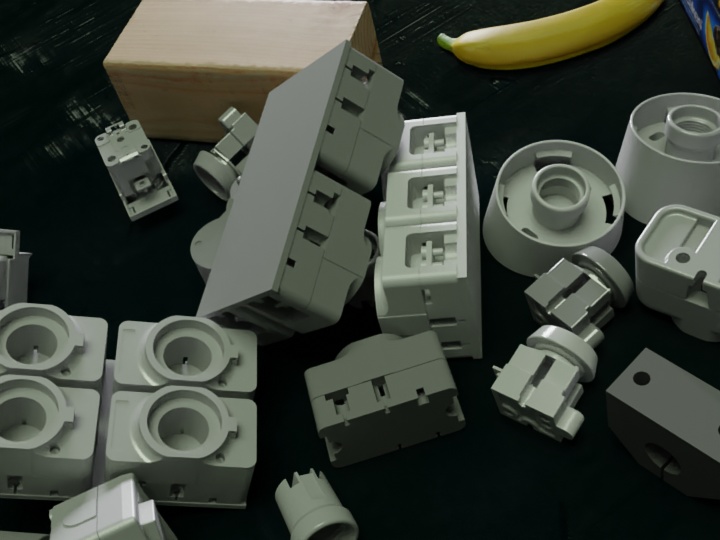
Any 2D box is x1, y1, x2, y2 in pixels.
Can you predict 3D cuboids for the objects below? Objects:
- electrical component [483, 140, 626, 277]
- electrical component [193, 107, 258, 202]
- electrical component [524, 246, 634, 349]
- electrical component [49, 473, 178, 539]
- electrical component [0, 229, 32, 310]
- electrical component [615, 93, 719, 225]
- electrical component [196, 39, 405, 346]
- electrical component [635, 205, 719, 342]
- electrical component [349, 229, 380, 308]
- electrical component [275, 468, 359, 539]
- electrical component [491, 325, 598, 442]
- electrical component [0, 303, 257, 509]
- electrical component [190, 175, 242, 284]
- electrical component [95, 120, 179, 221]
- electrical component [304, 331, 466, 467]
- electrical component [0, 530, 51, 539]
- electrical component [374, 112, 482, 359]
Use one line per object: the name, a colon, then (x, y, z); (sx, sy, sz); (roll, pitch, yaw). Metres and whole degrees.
electrical component: (0.139, -0.042, 0.767); (0.099, 0.064, 0.099); (-1, 60, 2)
electrical component: (-0.099, -0.088, 0.860); (0.055, 0.066, 0.048); (-47, 10, -16)
electrical component: (0.147, 0.017, 0.712); (0.055, 0.048, 0.066); (-41, 52, -10)
electrical component: (-0.133, 0.176, 0.626); (0.061, 0.096, 0.061); (-24, 19, -6)
electrical component: (-0.286, 0.009, 0.814); (0.042, 0.064, 0.081); (5, 95, 20)
electrical component: (0.236, -0.081, 0.774); (0.099, 0.064, 0.099); (-1, 41, 1)
electrical component: (-0.036, -0.048, 0.735); (0.105, 0.060, 0.186); (-20, 49, 54)
electrical component: (0.228, 0.006, 0.689); (0.095, 0.059, 0.053); (23, 60, 31)
electrical component: (0.000, 0.000, 0.764); (0.040, 0.046, 0.040); (-8, 49, 9)
electrical component: (-0.028, 0.149, 0.652); (0.040, 0.040, 0.046); (-27, 44, -8)
electrical component: (0.118, 0.069, 0.676); (0.066, 0.048, 0.055); (24, 68, 30)
electrical component: (-0.161, 0.085, 0.680); (0.186, 0.060, 0.105); (5, 49, -11)
electrical component: (-0.075, -0.050, 0.809); (0.052, 0.073, 0.138); (23, 60, 30)
electrical component: (-0.183, -0.082, 0.873); (0.042, 0.063, 0.081); (-27, 49, -7)
electrical component: (0.015, 0.079, 0.691); (0.089, 0.050, 0.055); (-18, 48, 0)
electrical component: (-0.195, 0.201, 0.611); (0.060, 0.108, 0.108); (-3, 50, 5)
electrical component: (0.048, -0.023, 0.742); (0.062, 0.089, 0.150); (-5, 50, 11)
